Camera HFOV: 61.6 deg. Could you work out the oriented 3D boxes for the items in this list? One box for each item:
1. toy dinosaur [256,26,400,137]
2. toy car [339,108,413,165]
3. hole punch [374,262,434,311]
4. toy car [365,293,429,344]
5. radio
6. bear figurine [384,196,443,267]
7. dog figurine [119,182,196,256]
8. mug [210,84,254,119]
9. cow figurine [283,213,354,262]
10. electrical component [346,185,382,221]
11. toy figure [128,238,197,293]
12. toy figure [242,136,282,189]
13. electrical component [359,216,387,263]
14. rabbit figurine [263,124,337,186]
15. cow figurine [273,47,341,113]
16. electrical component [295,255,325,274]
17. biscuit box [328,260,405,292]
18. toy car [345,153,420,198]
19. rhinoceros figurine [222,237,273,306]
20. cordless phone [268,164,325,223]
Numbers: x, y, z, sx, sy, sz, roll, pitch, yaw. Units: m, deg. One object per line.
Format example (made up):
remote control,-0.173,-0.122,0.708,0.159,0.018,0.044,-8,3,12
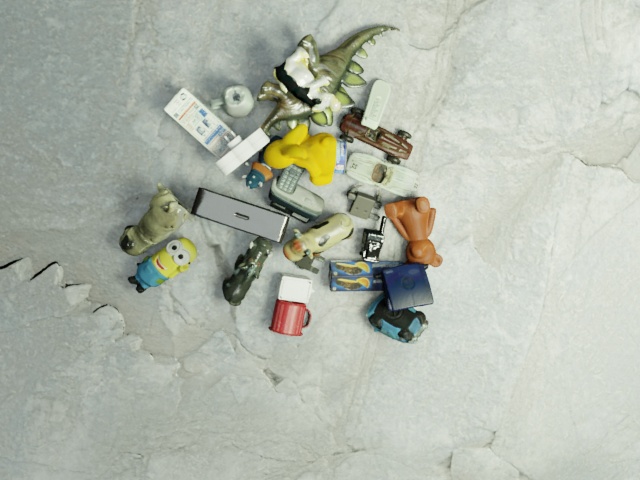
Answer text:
toy dinosaur,0.004,-0.399,1.334,0.198,0.105,0.471,42,87,-14
toy car,0.146,-0.266,1.384,0.202,0.053,0.089,25,91,-6
hole punch,0.215,0.118,1.333,0.142,0.092,0.115,-11,90,0
toy car,0.208,0.217,1.415,0.162,0.102,0.109,28,66,32
radio,-0.195,-0.063,1.336,0.230,0.131,0.073,19,93,-7
bear figurine,0.245,-0.011,1.388,0.120,0.132,0.195,-7,93,19
dog figurine,-0.411,-0.030,1.307,0.190,0.172,0.121,-44,88,-6
mug,-0.216,-0.344,1.315,0.110,0.107,0.080,-7,96,-6
cow figurine,-0.003,-0.004,1.348,0.195,0.127,0.085,-27,82,-11
electrical component,0.116,-0.099,1.406,0.102,0.045,0.078,13,124,-4
toy figure,-0.396,0.060,1.361,0.180,0.089,0.082,-36,112,9
toy figure,-0.135,-0.190,1.354,0.154,0.064,0.057,-58,140,-9
electrical component,0.140,-0.006,1.397,0.048,0.075,0.119,9,105,-6
rabbit figurine,-0.049,-0.202,1.287,0.173,0.162,0.122,1,81,-4
cow figurine,-0.029,-0.349,1.244,0.098,0.068,0.167,-38,100,1
electrical component,-0.037,0.048,1.418,0.094,0.021,0.063,27,94,-8
biscuit box,0.126,0.094,1.407,0.203,0.059,0.062,-1,133,-5
toy car,0.163,-0.169,1.393,0.202,0.056,0.073,18,95,-6
rhinoceros figurine,-0.187,0.076,1.365,0.073,0.112,0.190,32,101,-6
cordless phone,-0.040,-0.148,1.374,0.146,0.089,0.184,26,75,-7
